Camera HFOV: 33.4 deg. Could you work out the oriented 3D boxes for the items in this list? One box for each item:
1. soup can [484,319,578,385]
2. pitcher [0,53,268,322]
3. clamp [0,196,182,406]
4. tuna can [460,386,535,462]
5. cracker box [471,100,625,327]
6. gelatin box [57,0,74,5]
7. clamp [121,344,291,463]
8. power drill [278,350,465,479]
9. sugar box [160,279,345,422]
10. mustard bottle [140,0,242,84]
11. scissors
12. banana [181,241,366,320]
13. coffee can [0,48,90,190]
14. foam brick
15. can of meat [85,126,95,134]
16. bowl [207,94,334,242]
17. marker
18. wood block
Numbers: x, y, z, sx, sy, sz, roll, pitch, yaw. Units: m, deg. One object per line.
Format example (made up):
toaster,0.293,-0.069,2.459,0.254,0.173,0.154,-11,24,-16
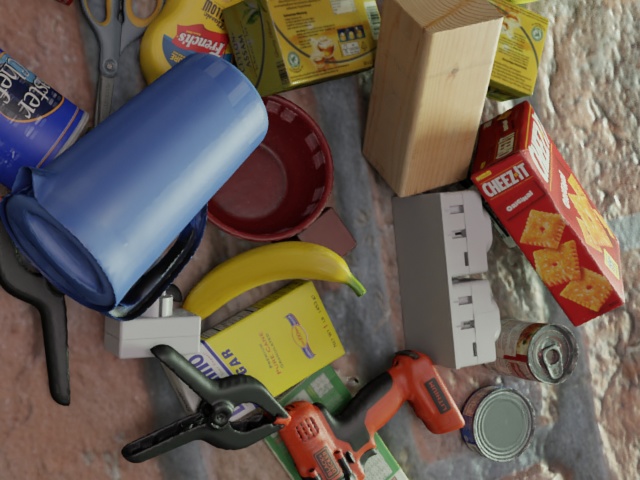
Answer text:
soup can,0.236,0.126,1.223,0.068,0.102,0.068,0,90,-25
pitcher,-0.155,-0.052,0.970,0.145,0.149,0.242,41,61,3
clamp,-0.256,0.047,1.037,0.210,0.036,0.164,46,72,-21
tuna can,0.207,0.214,1.247,0.086,0.034,0.086,0,90,-24
cracker box,0.260,-0.034,1.202,0.072,0.164,0.213,-29,107,24
gelatin box,-0.259,-0.255,1.007,0.073,0.089,0.030,18,83,-23
clamp,-0.112,0.176,1.054,0.171,0.039,0.120,22,102,-30
power drill,0.064,0.221,1.152,0.187,0.057,0.184,-32,102,-22
sugar box,-0.069,0.122,1.117,0.176,0.048,0.093,-31,102,-23
mustard bottle,-0.130,-0.199,1.082,0.096,0.058,0.191,29,79,-35
scissors,-0.195,-0.184,1.077,0.096,0.016,0.202,-9,95,-25
banana,-0.056,0.040,1.075,0.198,0.037,0.069,-10,92,13
coffee can,-0.299,-0.118,0.982,0.140,0.103,0.102,38,75,-19
foam brick,-0.007,0.001,1.127,0.053,0.078,0.051,-39,104,-20
can of meat,-0.194,-0.056,1.048,0.102,0.058,0.084,23,78,-35
bowl,-0.070,-0.070,1.100,0.162,0.055,0.162,4,74,-16
marker,0.195,-0.041,1.250,0.020,0.020,0.121,-45,107,-18
wood block,0.113,-0.158,1.114,0.090,0.090,0.206,-17,138,-23
